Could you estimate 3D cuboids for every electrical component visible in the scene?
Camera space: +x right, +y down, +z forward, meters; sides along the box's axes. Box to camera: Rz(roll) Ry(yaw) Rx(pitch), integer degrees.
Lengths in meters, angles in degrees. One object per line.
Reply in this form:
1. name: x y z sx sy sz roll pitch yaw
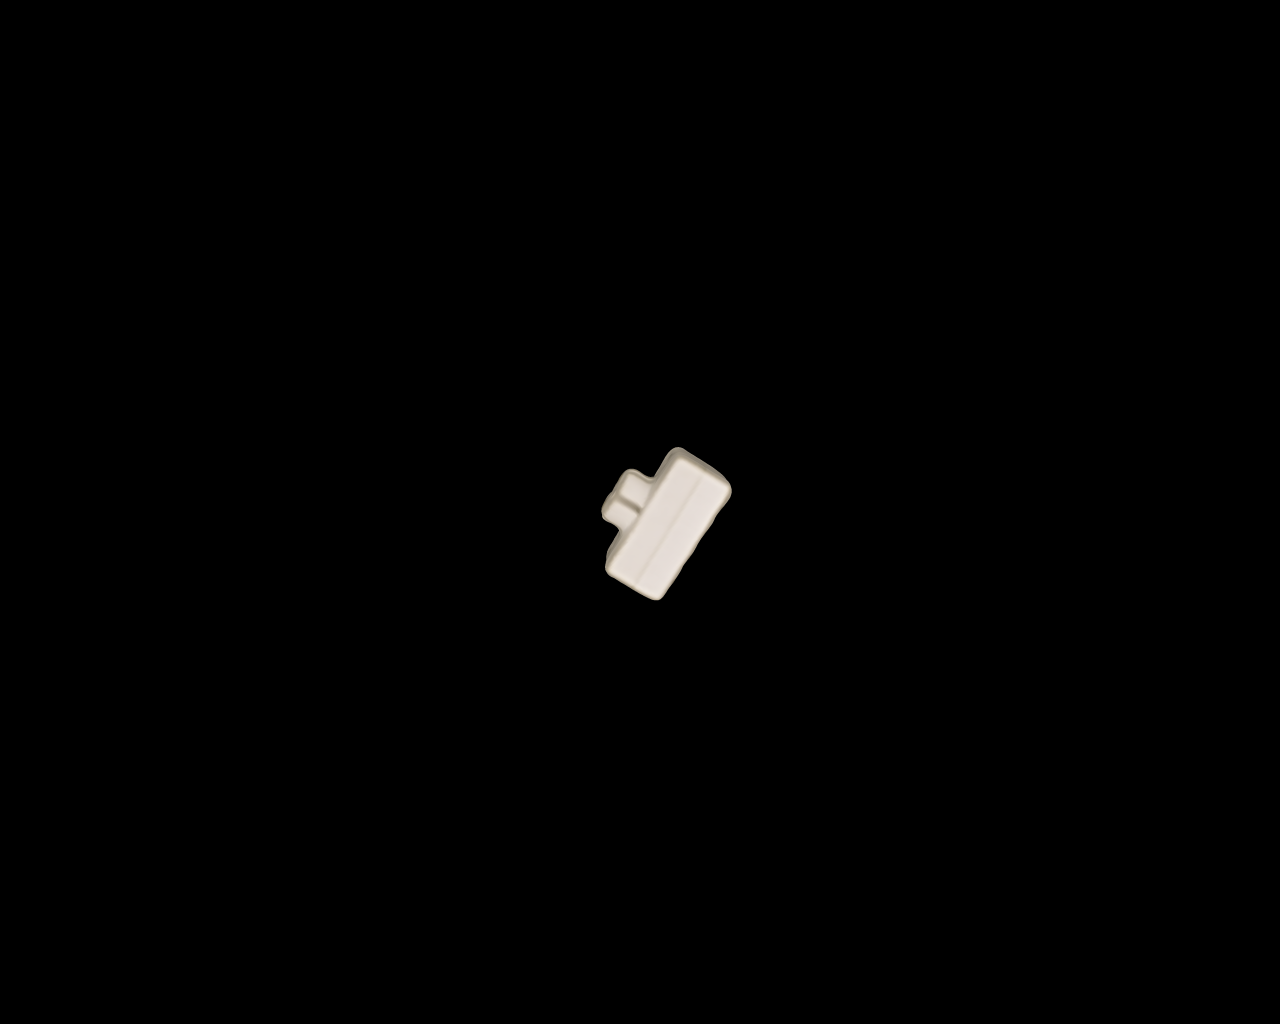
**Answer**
1. electrical component: 0.001 -0.003 0.650 0.076 0.083 0.047 31 8 -5
